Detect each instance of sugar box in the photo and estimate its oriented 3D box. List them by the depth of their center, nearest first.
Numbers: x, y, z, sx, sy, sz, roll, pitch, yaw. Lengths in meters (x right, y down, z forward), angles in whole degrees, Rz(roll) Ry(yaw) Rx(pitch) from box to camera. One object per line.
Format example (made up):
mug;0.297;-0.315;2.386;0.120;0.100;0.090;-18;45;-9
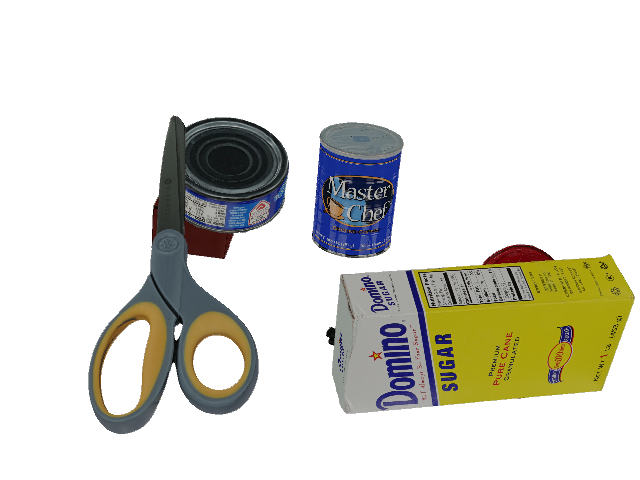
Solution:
sugar box;0.098;0.060;0.672;0.176;0.093;0.048;-6;43;-10

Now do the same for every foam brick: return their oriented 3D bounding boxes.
foam brick;-0.127;-0.021;1.081;0.078;0.051;0.053;8;32;3

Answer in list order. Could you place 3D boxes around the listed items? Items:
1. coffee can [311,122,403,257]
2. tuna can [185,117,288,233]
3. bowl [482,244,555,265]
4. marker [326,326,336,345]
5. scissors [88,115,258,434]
coffee can;0.045;-0.064;1.332;0.103;0.140;0.103;4;28;-2
tuna can;-0.065;-0.047;0.748;0.086;0.086;0.034;0;-42;-12
bowl;0.225;0.084;1.098;0.161;0.162;0.055;0;-1;-34
marker;0.059;0.107;0.936;0.121;0.020;0.020;26;8;18
scissors;-0.066;0.014;0.582;0.096;0.201;0.016;10;-33;10
